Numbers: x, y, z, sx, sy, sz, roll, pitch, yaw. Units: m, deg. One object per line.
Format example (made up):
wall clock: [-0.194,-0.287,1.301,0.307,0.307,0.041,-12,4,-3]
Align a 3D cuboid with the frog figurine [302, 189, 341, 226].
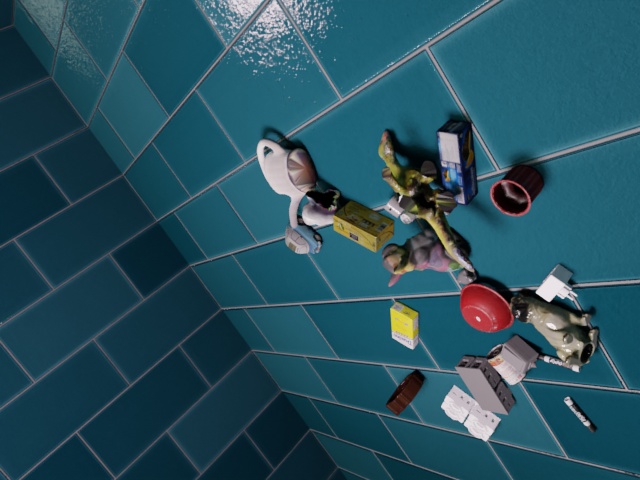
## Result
frog figurine: [0.005,-0.085,1.689,0.124,0.138,0.156,55,153,25]

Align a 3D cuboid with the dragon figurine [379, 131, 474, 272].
dragon figurine: [0.260,-0.102,1.329,0.411,0.122,0.243,61,-174,2]

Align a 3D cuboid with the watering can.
watering can: [-0.096,-0.189,1.734,0.224,0.105,0.342,4,126,50]
